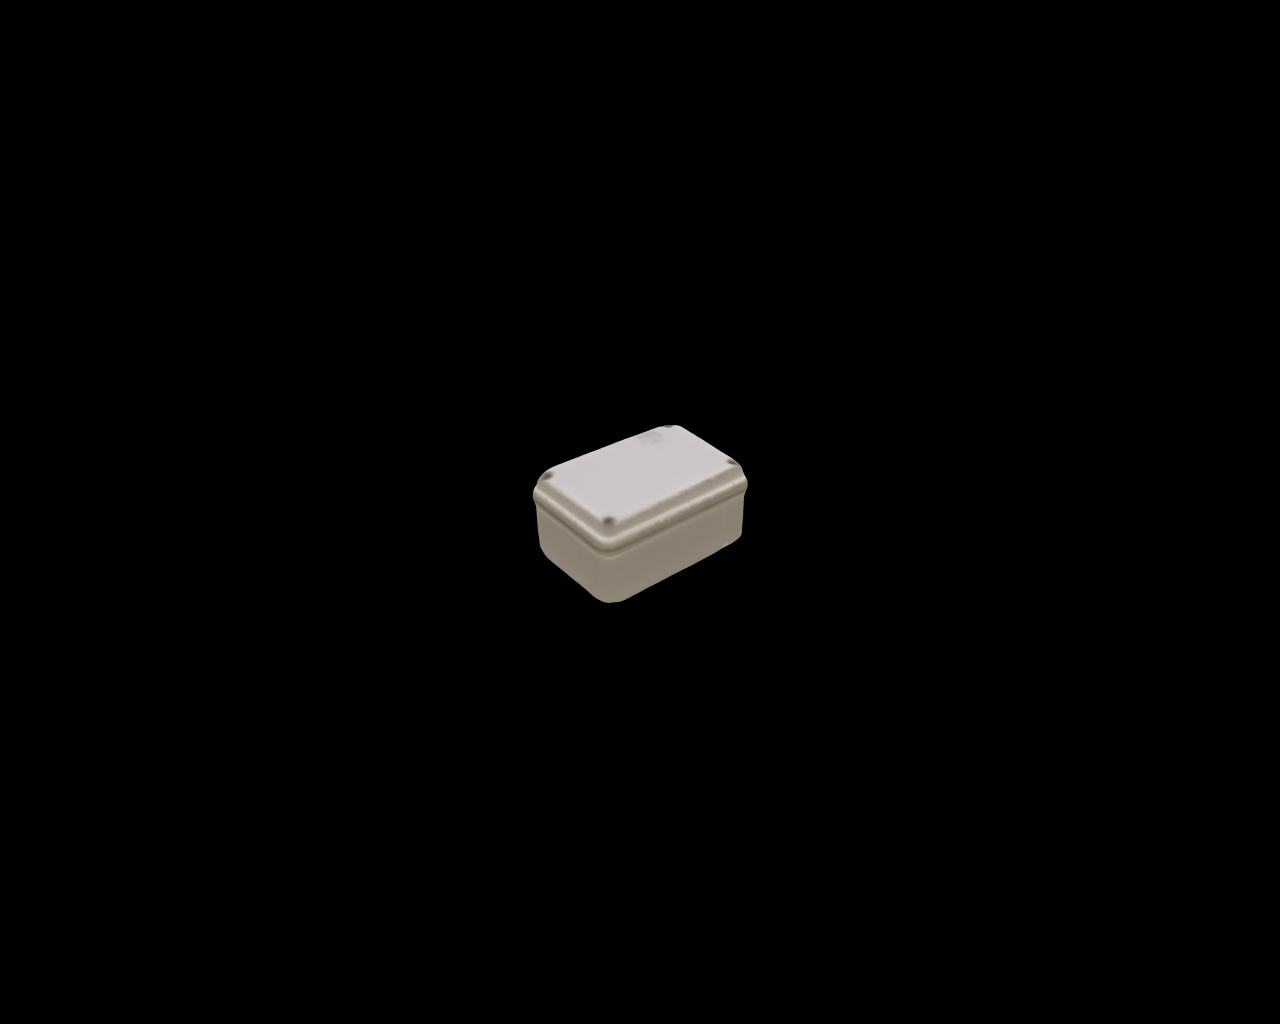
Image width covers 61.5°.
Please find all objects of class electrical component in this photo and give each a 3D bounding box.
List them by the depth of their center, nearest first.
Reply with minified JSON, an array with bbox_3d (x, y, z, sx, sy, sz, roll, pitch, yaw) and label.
[{"bbox_3d":[0.001,-0.003,0.650,0.113,0.057,0.078,-24,41,-31],"label":"electrical component"}]
